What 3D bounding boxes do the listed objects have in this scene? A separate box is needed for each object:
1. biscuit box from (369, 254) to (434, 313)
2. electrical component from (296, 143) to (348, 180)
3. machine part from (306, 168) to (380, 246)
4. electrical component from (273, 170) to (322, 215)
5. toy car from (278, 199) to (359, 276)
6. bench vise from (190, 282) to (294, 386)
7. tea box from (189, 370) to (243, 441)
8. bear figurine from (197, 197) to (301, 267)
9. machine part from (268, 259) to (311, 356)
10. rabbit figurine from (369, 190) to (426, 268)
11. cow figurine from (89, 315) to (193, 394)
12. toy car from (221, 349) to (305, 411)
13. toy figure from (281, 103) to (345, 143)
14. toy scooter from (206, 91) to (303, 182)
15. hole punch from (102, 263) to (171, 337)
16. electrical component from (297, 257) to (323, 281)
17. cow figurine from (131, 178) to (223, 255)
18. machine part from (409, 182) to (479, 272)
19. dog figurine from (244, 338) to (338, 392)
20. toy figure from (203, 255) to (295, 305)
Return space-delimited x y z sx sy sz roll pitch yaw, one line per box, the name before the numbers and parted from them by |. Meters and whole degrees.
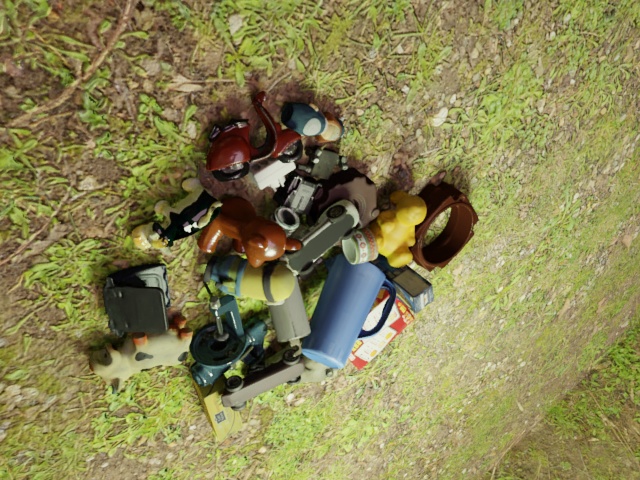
biscuit box | 0.182 0.088 1.291 0.059 0.203 0.062 -33 134 -17
electrical component | 0.009 -0.162 1.106 0.102 0.045 0.078 15 108 -42
machine part | 0.051 -0.071 1.192 0.179 0.056 0.179 -18 128 -25
electrical component | -0.056 -0.082 1.111 0.074 0.048 0.119 20 104 -42
toy car | -0.002 -0.003 1.120 0.202 0.056 0.073 -39 134 -10
bench vise | -0.189 0.197 1.154 0.224 0.129 0.240 -27 135 -26
tea box | -0.239 0.371 1.246 0.068 0.098 0.169 -26 129 -22
bear figurine | -0.133 0.001 1.006 0.120 0.196 0.131 1 119 -41
machine part | -0.076 0.128 1.158 0.079 0.079 0.243 -16 89 -28
rabbit figurine | 0.193 -0.042 1.239 0.162 0.122 0.173 -62 -178 -41
cow figurine | -0.359 0.228 1.074 0.195 0.086 0.127 -4 115 -35
toy car | -0.126 0.307 1.189 0.202 0.053 0.089 -21 136 -19
toy figure | -0.006 -0.224 1.048 0.154 0.058 0.064 10 154 -41
toy scooter | -0.127 -0.188 0.966 0.184 0.075 0.135 -19 109 -12
hole punch | -0.340 0.107 1.014 0.116 0.092 0.142 2 125 -3
electrical component | -0.038 0.061 1.239 0.094 0.021 0.063 -39 134 -8
cow figurine | -0.254 -0.029 0.965 0.167 0.098 0.068 -41 140 -7
machine part | 0.302 -0.031 1.385 0.201 0.087 0.201 -47 136 -1
dog figurine | -0.072 0.322 1.291 0.190 0.173 0.121 -42 125 -16
toy figure | -0.140 0.076 1.068 0.089 0.180 0.082 97 11 -65
